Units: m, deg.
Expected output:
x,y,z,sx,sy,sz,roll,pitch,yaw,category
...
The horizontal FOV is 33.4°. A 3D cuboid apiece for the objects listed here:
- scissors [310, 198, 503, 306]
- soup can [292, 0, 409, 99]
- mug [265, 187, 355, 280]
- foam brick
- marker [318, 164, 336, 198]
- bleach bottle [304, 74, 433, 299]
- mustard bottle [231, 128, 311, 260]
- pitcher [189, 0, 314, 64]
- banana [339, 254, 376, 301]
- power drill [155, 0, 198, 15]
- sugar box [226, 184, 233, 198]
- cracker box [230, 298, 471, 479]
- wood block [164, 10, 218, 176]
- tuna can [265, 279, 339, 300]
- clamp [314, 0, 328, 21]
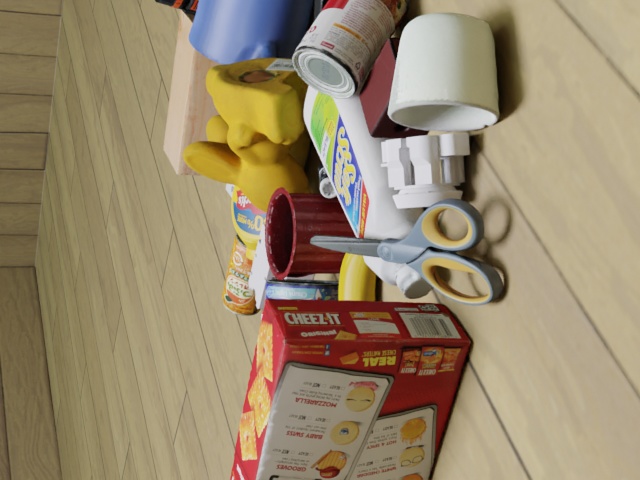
x,y,z,sx,sy,sz,roll,pitch,yaw,category
0.064,-0.006,0.874,0.202,0.016,0.096,24,128,37,scissors
0.028,-0.187,0.967,0.102,0.068,0.069,-59,12,-21,soup can
-0.007,0.001,1.095,0.117,0.081,0.093,114,149,-46,mug
0.074,-0.131,0.928,0.078,0.053,0.051,118,146,-51,foam brick
0.008,-0.063,1.094,0.121,0.020,0.020,-95,10,-77,marker
0.052,-0.057,0.974,0.103,0.068,0.251,109,150,-45,bleach bottle
-0.061,-0.051,1.250,0.096,0.058,0.192,16,109,36,mustard bottle
-0.061,-0.320,1.182,0.144,0.149,0.243,-40,-28,-57,pitcher
0.043,0.083,1.025,0.070,0.037,0.198,155,113,-69,banana
-0.142,-0.357,1.334,0.188,0.184,0.057,-43,50,50,power drill
-0.078,-0.126,1.329,0.093,0.048,0.176,-128,40,-57,sugar box
0.019,0.155,0.915,0.072,0.164,0.214,-118,35,-55,cracker box
-0.150,-0.199,1.454,0.091,0.090,0.206,-125,41,-56,wood block
-0.015,0.060,1.109,0.086,0.086,0.034,-176,88,-69,tuna can
0.031,-0.259,1.061,0.165,0.036,0.210,-115,30,-43,clamp
